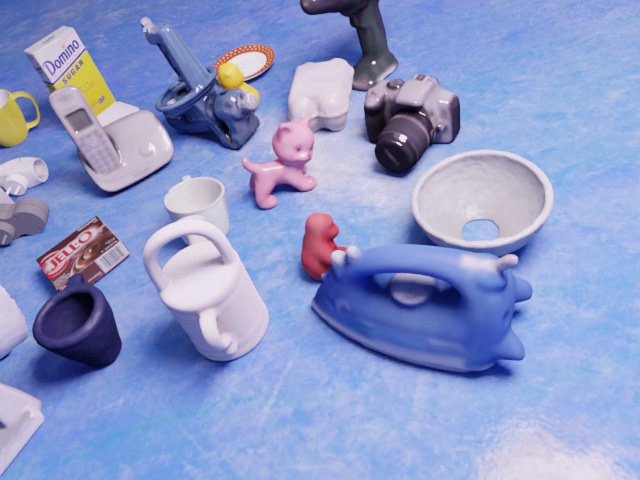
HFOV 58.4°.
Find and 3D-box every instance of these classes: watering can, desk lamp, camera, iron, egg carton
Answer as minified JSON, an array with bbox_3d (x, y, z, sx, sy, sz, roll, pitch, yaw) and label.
[{"bbox_3d":[-0.139,0.045,0.666,0.101,0.194,0.172,-36,49,-16],"label":"watering can"},{"bbox_3d":[-0.404,0.156,0.632,0.117,0.214,0.203,12,54,26],"label":"desk lamp"},{"bbox_3d":[0.120,-0.176,0.851,0.142,0.101,0.137,16,56,29],"label":"camera"},{"bbox_3d":[0.094,0.051,0.626,0.257,0.142,0.119,5,51,21],"label":"iron"},{"bbox_3d":[0.003,-0.247,0.972,0.107,0.069,0.150,-4,48,14],"label":"egg carton"}]

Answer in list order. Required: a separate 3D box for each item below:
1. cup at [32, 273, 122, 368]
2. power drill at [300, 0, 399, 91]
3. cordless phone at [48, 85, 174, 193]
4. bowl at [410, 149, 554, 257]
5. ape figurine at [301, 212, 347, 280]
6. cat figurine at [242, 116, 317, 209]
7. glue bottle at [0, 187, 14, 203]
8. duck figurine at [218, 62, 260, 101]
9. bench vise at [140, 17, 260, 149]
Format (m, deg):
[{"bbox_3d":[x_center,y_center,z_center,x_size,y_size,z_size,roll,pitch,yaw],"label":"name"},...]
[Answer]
[{"bbox_3d":[-0.295,0.108,0.725,0.091,0.095,0.117,-18,46,0],"label":"cup"},{"bbox_3d":[0.067,-0.366,0.963,0.075,0.209,0.230,23,59,33],"label":"power drill"},{"bbox_3d":[-0.338,-0.182,0.936,0.148,0.185,0.093,-34,48,-14],"label":"cordless phone"},{"bbox_3d":[0.201,-0.033,0.716,0.167,0.075,0.167,-8,47,10],"label":"bowl"},{"bbox_3d":[0.007,0.003,0.730,0.076,0.092,0.077,-23,47,-4],"label":"ape figurine"},{"bbox_3d":[-0.056,-0.125,0.846,0.128,0.118,0.067,-27,47,-8],"label":"cat figurine"},{"bbox_3d":[-0.581,-0.104,0.947,0.078,0.173,0.037,12,54,26],"label":"glue bottle"},{"bbox_3d":[-0.155,-0.275,1.033,0.077,0.086,0.104,-16,47,2],"label":"duck figurine"},{"bbox_3d":[-0.195,-0.267,0.945,0.207,0.220,0.121,1,50,17],"label":"bench vise"}]
